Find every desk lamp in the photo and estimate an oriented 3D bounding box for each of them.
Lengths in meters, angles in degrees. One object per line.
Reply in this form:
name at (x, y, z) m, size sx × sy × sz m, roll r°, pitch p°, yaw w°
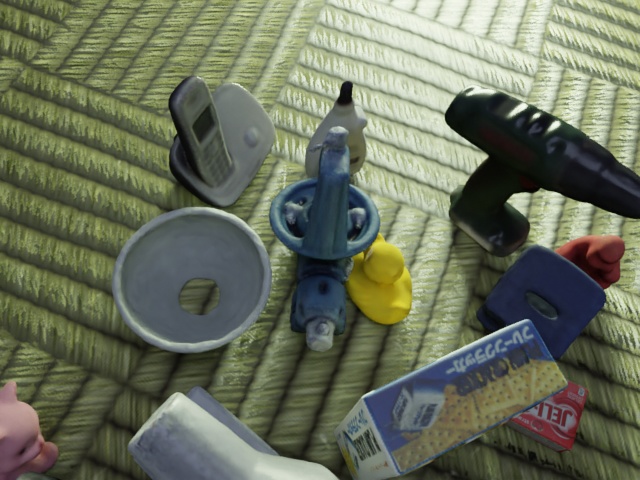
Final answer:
desk lamp at (-0.079, 0.211, 0.490) m, size 0.203 × 0.213 × 0.118 m, roll 37°, pitch 67°, yaw 12°

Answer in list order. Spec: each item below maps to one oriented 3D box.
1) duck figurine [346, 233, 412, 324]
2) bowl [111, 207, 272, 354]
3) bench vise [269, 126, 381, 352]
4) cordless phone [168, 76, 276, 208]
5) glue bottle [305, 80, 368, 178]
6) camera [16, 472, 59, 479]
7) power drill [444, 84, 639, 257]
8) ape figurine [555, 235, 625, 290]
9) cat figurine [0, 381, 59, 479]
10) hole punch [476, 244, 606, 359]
duck figurine at (0.073, 0.040, 0.656) m, size 0.077 × 0.086 × 0.104 m, roll -17°, pitch 68°, yaw -13°
bowl at (-0.136, 0.052, 0.636) m, size 0.167 × 0.075 × 0.167 m, roll 2°, pitch 65°, yaw -5°
bench vise at (0.017, 0.000, 0.595) m, size 0.121 × 0.220 × 0.207 m, roll -13°, pitch 67°, yaw -11°
cordless phone at (-0.116, -0.138, 0.665) m, size 0.094 × 0.185 × 0.148 m, roll 24°, pitch 65°, yaw 6°
glue bottle at (0.024, -0.129, 0.681) m, size 0.078 × 0.173 × 0.037 m, roll -18°, pitch 68°, yaw -13°
camera at (-0.234, 0.292, 0.499) m, size 0.136 × 0.101 × 0.143 m, roll 16°, pitch 65°, yaw 2°
power drill at (0.231, -0.065, 0.653) m, size 0.229 × 0.208 × 0.076 m, roll 41°, pitch 68°, yaw 13°
ape figurine at (0.328, 0.022, 0.686) m, size 0.077 × 0.092 × 0.076 m, roll 39°, pitch 68°, yaw 13°
cat figurine at (-0.302, 0.201, 0.526) m, size 0.067 × 0.118 × 0.128 m, roll 31°, pitch 66°, yaw 9°
hole punch at (0.251, 0.076, 0.654) m, size 0.108 × 0.091 × 0.101 m, roll 38°, pitch 67°, yaw 12°
